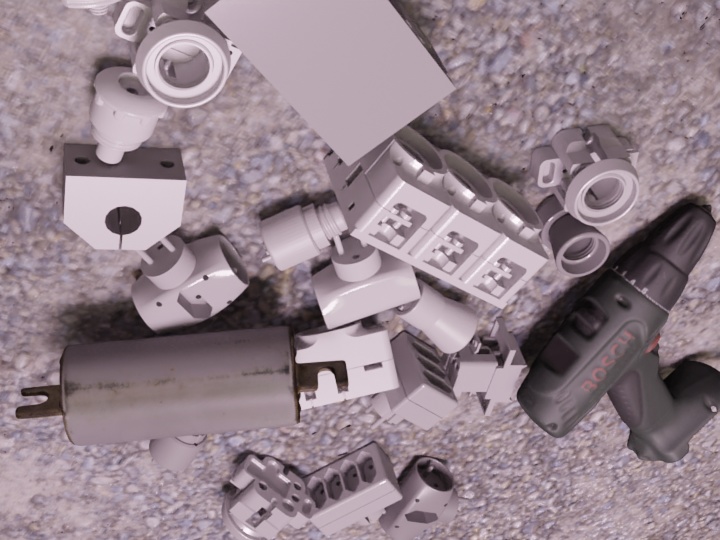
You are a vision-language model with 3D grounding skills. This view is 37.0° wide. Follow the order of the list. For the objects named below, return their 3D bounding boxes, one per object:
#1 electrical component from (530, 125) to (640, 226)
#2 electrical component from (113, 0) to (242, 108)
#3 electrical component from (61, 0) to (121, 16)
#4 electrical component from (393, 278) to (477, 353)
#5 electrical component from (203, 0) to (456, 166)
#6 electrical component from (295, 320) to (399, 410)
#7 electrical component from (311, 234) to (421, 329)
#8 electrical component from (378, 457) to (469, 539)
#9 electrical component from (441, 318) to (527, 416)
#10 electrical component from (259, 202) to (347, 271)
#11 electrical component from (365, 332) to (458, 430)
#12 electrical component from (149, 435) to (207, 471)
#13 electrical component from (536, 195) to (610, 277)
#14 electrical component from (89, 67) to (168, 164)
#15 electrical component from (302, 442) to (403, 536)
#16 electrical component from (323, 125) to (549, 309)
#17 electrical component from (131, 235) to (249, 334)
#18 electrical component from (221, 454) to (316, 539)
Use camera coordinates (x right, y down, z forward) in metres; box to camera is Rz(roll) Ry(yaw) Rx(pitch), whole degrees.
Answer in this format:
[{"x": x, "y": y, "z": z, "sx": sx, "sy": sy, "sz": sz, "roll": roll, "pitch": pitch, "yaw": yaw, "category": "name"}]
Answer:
[{"x": 0.177, "y": -0.071, "z": 0.816, "sx": 0.078, "sy": 0.057, "sz": 0.058, "roll": -8, "pitch": 132, "yaw": -10, "category": "electrical component"}, {"x": -0.111, "y": -0.137, "z": 0.667, "sx": 0.078, "sy": 0.057, "sz": 0.058, "roll": 18, "pitch": 123, "yaw": -30, "category": "electrical component"}, {"x": -0.155, "y": -0.186, "z": 0.619, "sx": 0.043, "sy": 0.043, "sz": 0.081, "roll": -7, "pitch": 131, "yaw": -12, "category": "electrical component"}, {"x": 0.059, "y": 0.035, "z": 0.883, "sx": 0.065, "sy": 0.044, "sz": 0.044, "roll": 33, "pitch": 114, "yaw": -32, "category": "electrical component"}, {"x": -0.021, "y": -0.152, "z": 0.679, "sx": 0.089, "sy": 0.061, "sz": 0.150, "roll": -35, "pitch": 131, "yaw": 13, "category": "electrical component"}, {"x": -0.020, "y": 0.074, "z": 0.869, "sx": 0.089, "sy": 0.050, "sz": 0.055, "roll": -12, "pitch": 94, "yaw": -5, "category": "electrical component"}, {"x": 0.000, "y": 0.000, "z": 0.832, "sx": 0.077, "sy": 0.043, "sz": 0.079, "roll": -19, "pitch": 125, "yaw": -1, "category": "electrical component"}, {"x": 0.070, "y": 0.226, "z": 1.052, "sx": 0.079, "sy": 0.043, "sz": 0.077, "roll": 15, "pitch": 124, "yaw": -28, "category": "electrical component"}, {"x": 0.105, "y": 0.085, "z": 0.941, "sx": 0.064, "sy": 0.042, "sz": 0.081, "roll": 2, "pitch": 129, "yaw": -15, "category": "electrical component"}, {"x": -0.038, "y": -0.030, "z": 0.795, "sx": 0.078, "sy": 0.040, "sz": 0.040, "roll": -24, "pitch": 133, "yaw": 3, "category": "electrical component"}, {"x": 0.034, "y": 0.106, "z": 0.919, "sx": 0.077, "sy": 0.065, "sz": 0.047, "roll": -42, "pitch": 129, "yaw": 20, "category": "electrical component"}, {"x": -0.147, "y": 0.134, "z": 0.904, "sx": 0.040, "sy": 0.040, "sz": 0.078, "roll": 18, "pitch": 123, "yaw": -30, "category": "electrical component"}, {"x": 0.167, "y": -0.028, "z": 0.851, "sx": 0.045, "sy": 0.055, "sz": 0.045, "roll": -9, "pitch": 132, "yaw": -10, "category": "electrical component"}, {"x": -0.155, "y": -0.097, "z": 0.698, "sx": 0.048, "sy": 0.048, "sz": 0.062, "roll": 10, "pitch": 133, "yaw": -25, "category": "electrical component"}, {"x": -0.001, "y": 0.216, "z": 1.018, "sx": 0.083, "sy": 0.047, "sz": 0.075, "roll": -28, "pitch": 132, "yaw": 8, "category": "electrical component"}, {"x": 0.058, "y": -0.046, "z": 0.778, "sx": 0.150, "sy": 0.089, "sz": 0.061, "roll": 25, "pitch": 119, "yaw": -33, "category": "electrical component"}, {"x": -0.134, "y": 0.001, "z": 0.788, "sx": 0.077, "sy": 0.043, "sz": 0.079, "roll": -29, "pitch": 136, "yaw": 9, "category": "electrical component"}, {"x": -0.089, "y": 0.212, "z": 0.977, "sx": 0.078, "sy": 0.058, "sz": 0.057, "roll": 39, "pitch": 117, "yaw": -10, "category": "electrical component"}]
